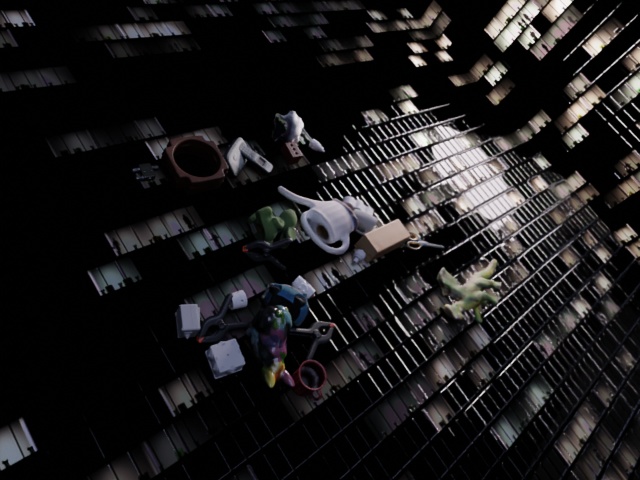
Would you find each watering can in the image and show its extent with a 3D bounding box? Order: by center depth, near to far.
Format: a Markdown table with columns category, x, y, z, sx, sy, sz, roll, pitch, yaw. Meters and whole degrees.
| category | x | y | z | sx | sy | sz | roll | pitch | yaw |
| --- | --- | --- | --- | --- | --- | --- | --- | --- | --- |
| watering can | 0.006 | -0.099 | 1.961 | 0.227 | 0.102 | 0.351 | -26 | 73 | -41 |

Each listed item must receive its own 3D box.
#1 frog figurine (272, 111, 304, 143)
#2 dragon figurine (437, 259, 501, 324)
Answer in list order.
| category | x | y | z | sx | sy | sz | roll | pitch | yaw |
| --- | --- | --- | --- | --- | --- | --- | --- | --- | --- |
| frog figurine | -0.113 | -0.471 | 2.164 | 0.160 | 0.122 | 0.137 | -12 | 98 | -46 |
| dragon figurine | 0.599 | 0.183 | 2.109 | 0.243 | 0.119 | 0.420 | 27 | 46 | -1 |
